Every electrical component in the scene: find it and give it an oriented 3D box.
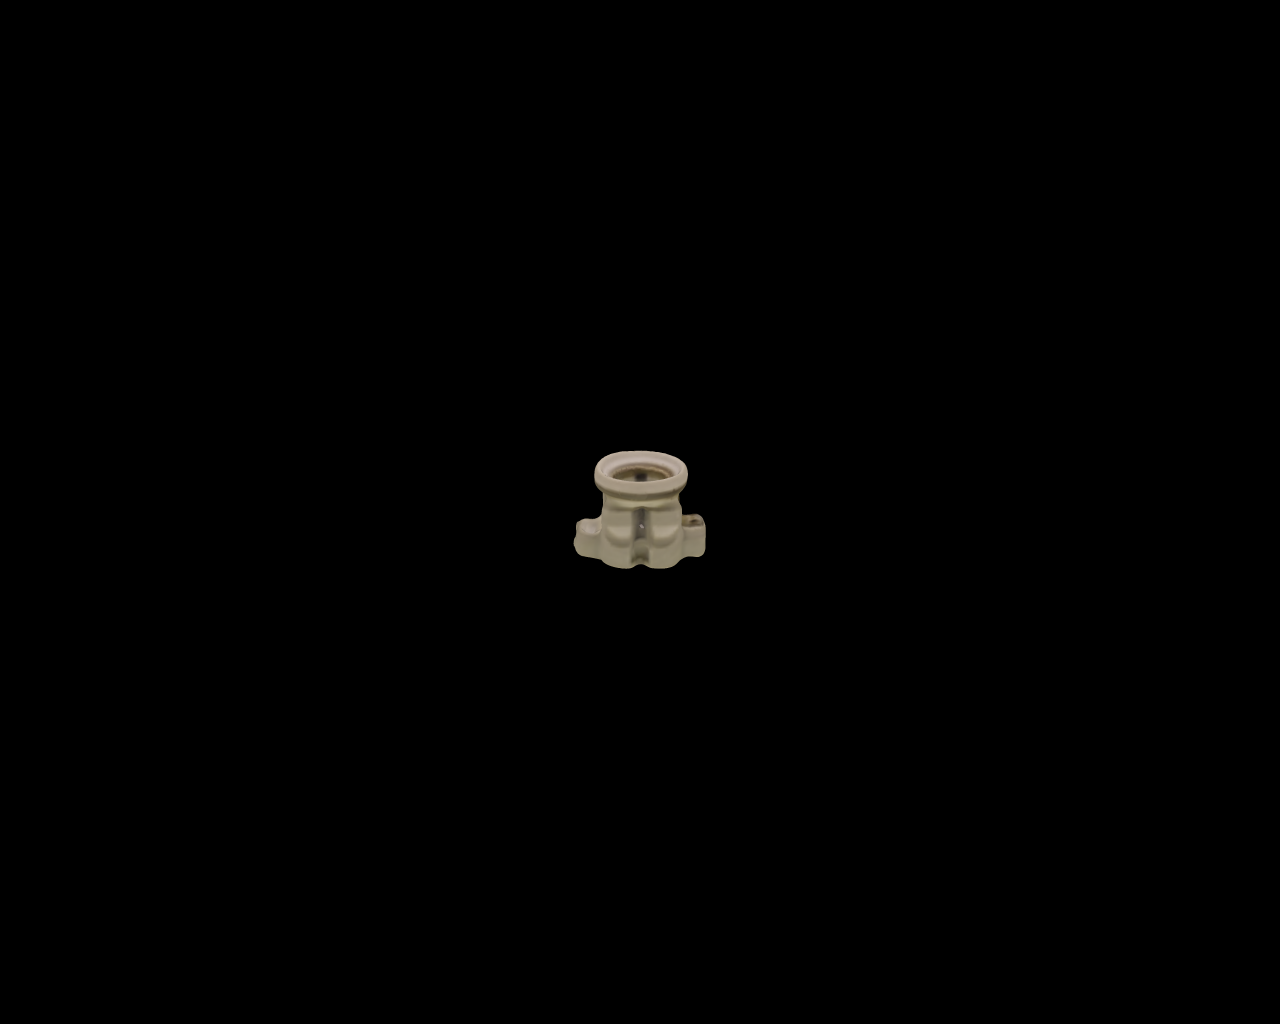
[{"bbox_3d":[0.001,-0.003,0.650,0.078,0.056,0.058,0,24,0],"label":"electrical component"}]
